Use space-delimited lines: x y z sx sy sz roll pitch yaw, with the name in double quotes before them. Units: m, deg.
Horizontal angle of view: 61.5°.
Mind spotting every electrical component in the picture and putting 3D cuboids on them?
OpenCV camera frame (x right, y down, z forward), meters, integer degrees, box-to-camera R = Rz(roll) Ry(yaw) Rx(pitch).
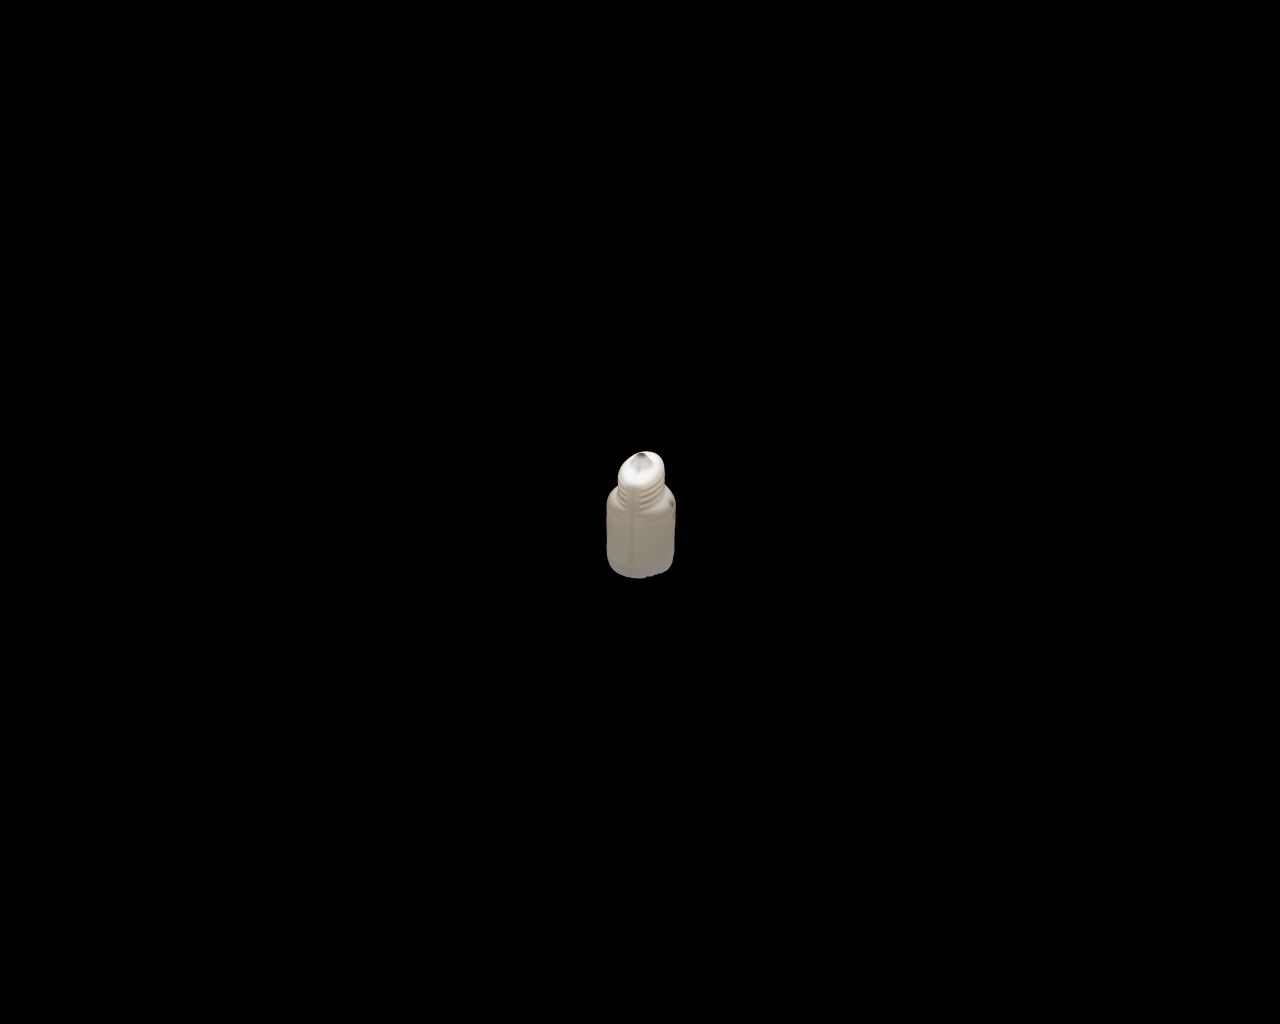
"electrical component" 0.001 -0.003 0.650 0.043 0.080 0.043 0 35 0
